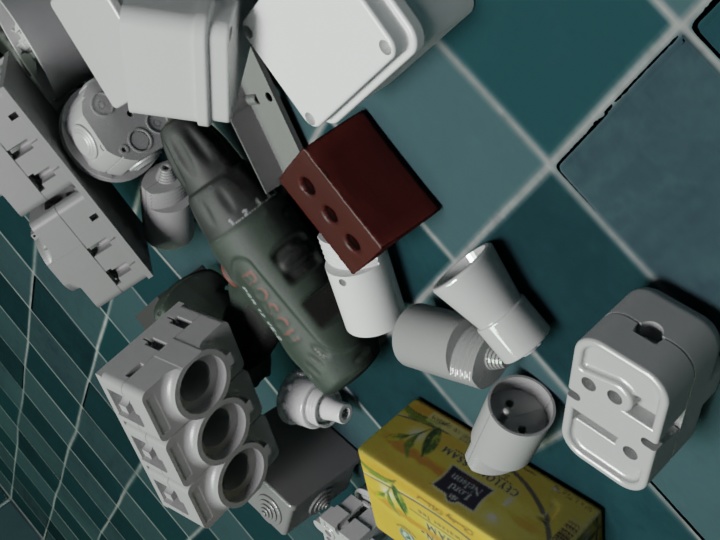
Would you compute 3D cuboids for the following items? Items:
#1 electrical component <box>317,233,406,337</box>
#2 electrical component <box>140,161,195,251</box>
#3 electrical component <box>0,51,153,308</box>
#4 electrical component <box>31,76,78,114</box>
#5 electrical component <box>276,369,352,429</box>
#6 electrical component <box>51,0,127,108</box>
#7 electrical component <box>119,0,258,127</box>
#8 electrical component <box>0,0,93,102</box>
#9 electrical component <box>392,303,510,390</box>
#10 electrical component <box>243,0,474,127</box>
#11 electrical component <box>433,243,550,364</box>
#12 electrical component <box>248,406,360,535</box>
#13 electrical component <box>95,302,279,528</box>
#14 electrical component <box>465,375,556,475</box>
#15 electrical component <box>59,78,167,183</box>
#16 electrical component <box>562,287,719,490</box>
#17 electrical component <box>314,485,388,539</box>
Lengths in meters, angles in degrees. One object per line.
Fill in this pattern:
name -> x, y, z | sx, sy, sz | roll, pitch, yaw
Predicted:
electrical component -> 0.000, 0.000, 0.716 | 0.043, 0.043, 0.081 | 19, 137, 45
electrical component -> -0.158, -0.057, 0.879 | 0.043, 0.043, 0.081 | 41, 149, 20
electrical component -> -0.247, -0.069, 0.857 | 0.186, 0.060, 0.105 | 56, -178, -29
electrical component -> -0.256, -0.128, 0.930 | 0.057, 0.058, 0.078 | 24, 140, 45
electrical component -> -0.035, 0.111, 0.890 | 0.062, 0.048, 0.048 | 13, 133, 40
electrical component -> -0.162, -0.170, 0.755 | 0.100, 0.048, 0.099 | -8, 116, 58
electrical component -> -0.093, -0.146, 0.612 | 0.057, 0.113, 0.078 | 8, 142, 0
electrical component -> -0.252, -0.186, 0.852 | 0.099, 0.064, 0.099 | 35, 147, 28
electrical component -> 0.063, 0.049, 0.679 | 0.081, 0.043, 0.043 | 13, 132, 50
electrical component -> -0.005, -0.133, 0.562 | 0.078, 0.057, 0.113 | 54, 151, -3
electrical component -> 0.080, 0.022, 0.629 | 0.065, 0.044, 0.044 | 50, 151, -5
electrical component -> -0.062, 0.171, 0.939 | 0.100, 0.100, 0.048 | 38, 136, 24
electrical component -> -0.126, 0.114, 0.830 | 0.062, 0.089, 0.150 | 18, 138, 37
electrical component -> 0.095, 0.106, 0.696 | 0.043, 0.043, 0.081 | 41, 149, 20
electrical component -> -0.185, -0.111, 0.824 | 0.080, 0.080, 0.051 | 57, 146, -7
electrical component -> 0.146, 0.059, 0.554 | 0.054, 0.059, 0.095 | 34, 146, 30
electrical component -> 0.002, 0.221, 0.946 | 0.066, 0.055, 0.048 | 29, 143, 36
